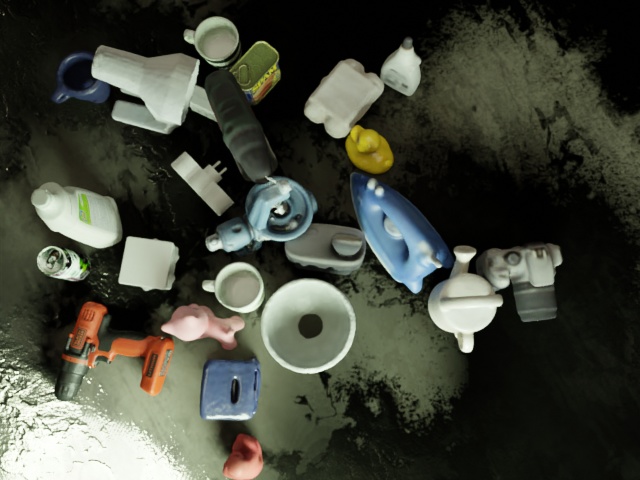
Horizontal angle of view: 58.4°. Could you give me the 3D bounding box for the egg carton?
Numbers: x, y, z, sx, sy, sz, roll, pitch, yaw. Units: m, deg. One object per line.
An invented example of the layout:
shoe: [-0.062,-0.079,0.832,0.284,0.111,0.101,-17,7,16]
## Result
egg carton: [0.046,-0.275,1.107,0.107,0.069,0.150,38,83,7]

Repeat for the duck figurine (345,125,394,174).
duck figurine: [0.095,-0.176,1.082,0.104,0.086,0.077,43,84,7]

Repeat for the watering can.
watering can: [0.246,0.100,0.980,0.101,0.194,0.173,-23,81,-2]

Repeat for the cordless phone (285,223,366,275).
cordless phone: [0.009,0.004,1.004,0.147,0.185,0.094,4,81,2]

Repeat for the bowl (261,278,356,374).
bowl: [-0.020,0.155,1.036,0.167,0.075,0.167,0,81,1]

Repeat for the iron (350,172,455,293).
iron: [0.135,-0.036,1.030,0.118,0.141,0.258,-37,82,-4]

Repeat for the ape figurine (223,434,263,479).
ape figurine: [-0.137,0.384,0.992,0.078,0.092,0.076,-34,82,-4]

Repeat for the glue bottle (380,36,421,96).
glue bottle: [0.155,-0.329,1.061,0.078,0.173,0.037,32,83,6]

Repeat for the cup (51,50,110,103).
cup: [-0.455,-0.295,1.107,0.091,0.095,0.118,44,84,7]

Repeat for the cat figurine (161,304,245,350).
cat figurine: [-0.208,0.152,1.018,0.127,0.118,0.067,14,81,4]

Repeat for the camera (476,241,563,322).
camera: [0.368,0.078,1.028,0.143,0.101,0.137,-7,81,0]

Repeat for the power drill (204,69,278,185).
power drill: [-0.131,-0.179,1.024,0.075,0.208,0.229,-26,81,-3]

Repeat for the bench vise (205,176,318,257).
bench vise: [-0.098,-0.034,0.995,0.121,0.220,0.207,44,84,8]

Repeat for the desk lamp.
desk lamp: [-0.307,-0.272,1.040,0.203,0.213,0.118,14,81,4]

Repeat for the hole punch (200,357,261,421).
hole punch: [-0.156,0.262,1.013,0.101,0.091,0.109,3,81,2]
